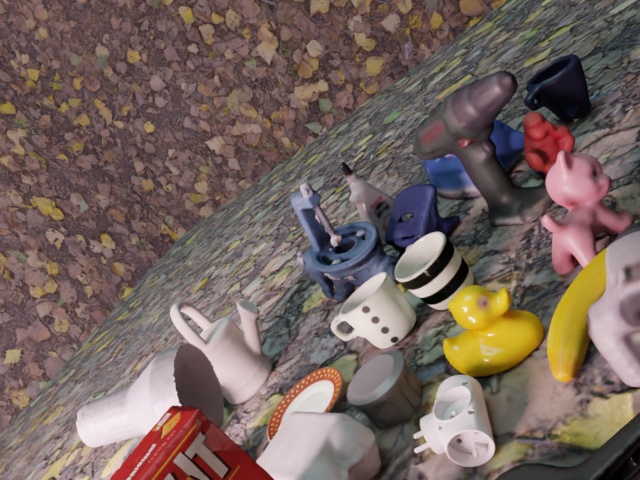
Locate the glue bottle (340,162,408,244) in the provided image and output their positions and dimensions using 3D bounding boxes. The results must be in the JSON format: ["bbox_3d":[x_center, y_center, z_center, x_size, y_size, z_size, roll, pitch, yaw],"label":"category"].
[{"bbox_3d":[0.092,-0.077,1.081,0.078,0.173,0.037,-48,17,-25],"label":"glue bottle"}]

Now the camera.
[{"bbox_3d":[0.288,0.027,0.462,0.143,0.101,0.137,-30,19,33],"label":"camera"}]

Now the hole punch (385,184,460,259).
[{"bbox_3d":[0.158,-0.030,0.946,0.101,0.091,0.108,-48,17,-26],"label":"hole punch"}]

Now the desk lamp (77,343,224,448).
[{"bbox_3d":[-0.190,0.258,0.737,0.203,0.214,0.118,-36,16,15],"label":"desk lamp"}]

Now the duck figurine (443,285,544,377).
[{"bbox_3d":[0.168,0.088,0.604,0.104,0.086,0.077,-33,17,25],"label":"duck figurine"}]

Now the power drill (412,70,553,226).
[{"bbox_3d":[0.234,-0.122,0.801,0.076,0.209,0.229,-46,16,-19],"label":"power drill"}]

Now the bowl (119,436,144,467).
[{"bbox_3d":[-0.230,0.326,0.903,0.167,0.075,0.167,-37,16,13],"label":"bowl"}]

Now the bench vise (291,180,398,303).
[{"bbox_3d":[0.004,0.010,0.955,0.207,0.220,0.122,-27,20,39],"label":"bench vise"}]

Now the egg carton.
[{"bbox_3d":[-0.005,0.241,0.619,0.150,0.069,0.107,-21,25,51],"label":"egg carton"}]

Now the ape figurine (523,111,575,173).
[{"bbox_3d":[0.336,-0.152,0.865,0.077,0.092,0.076,-35,16,17],"label":"ape figurine"}]

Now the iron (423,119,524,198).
[{"bbox_3d":[0.240,-0.160,1.022,0.119,0.141,0.257,-46,16,-19],"label":"iron"}]

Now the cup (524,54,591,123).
[{"bbox_3d":[0.396,-0.235,0.948,0.118,0.095,0.091,-44,16,-14],"label":"cup"}]

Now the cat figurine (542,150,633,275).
[{"bbox_3d":[0.283,-0.043,0.637,0.128,0.118,0.067,-49,18,-29],"label":"cat figurine"}]

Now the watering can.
[{"bbox_3d":[-0.173,0.172,0.971,0.173,0.194,0.100,-44,16,-13],"label":"watering can"}]
